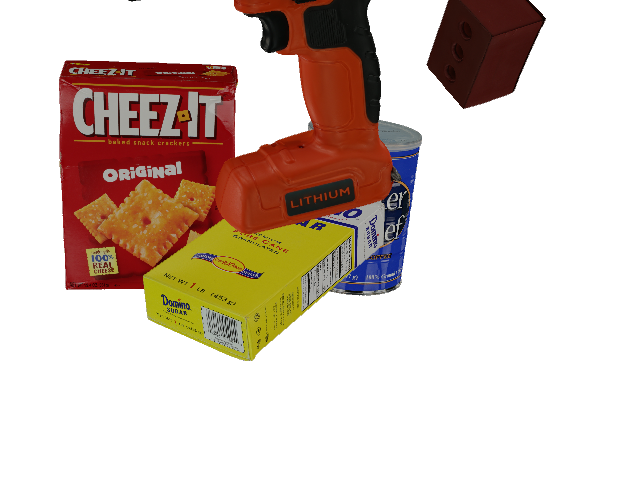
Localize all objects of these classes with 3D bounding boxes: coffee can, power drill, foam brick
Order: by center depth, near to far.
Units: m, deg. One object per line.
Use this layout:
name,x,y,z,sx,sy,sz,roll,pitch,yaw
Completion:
power drill,-0.024,-0.097,0.576,0.184,0.188,0.057,-13,39,-17
foam brick,0.121,-0.146,0.789,0.051,0.053,0.078,-23,-29,-25
coffee can,0.033,-0.034,0.974,0.103,0.140,0.103,6,18,-2

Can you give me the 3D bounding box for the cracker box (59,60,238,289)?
cracker box,-0.164,-0.059,1.028,0.164,0.214,0.072,1,23,-8

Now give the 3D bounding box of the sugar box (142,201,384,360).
sugar box,-0.036,0.013,0.780,0.093,0.048,0.176,20,41,27
